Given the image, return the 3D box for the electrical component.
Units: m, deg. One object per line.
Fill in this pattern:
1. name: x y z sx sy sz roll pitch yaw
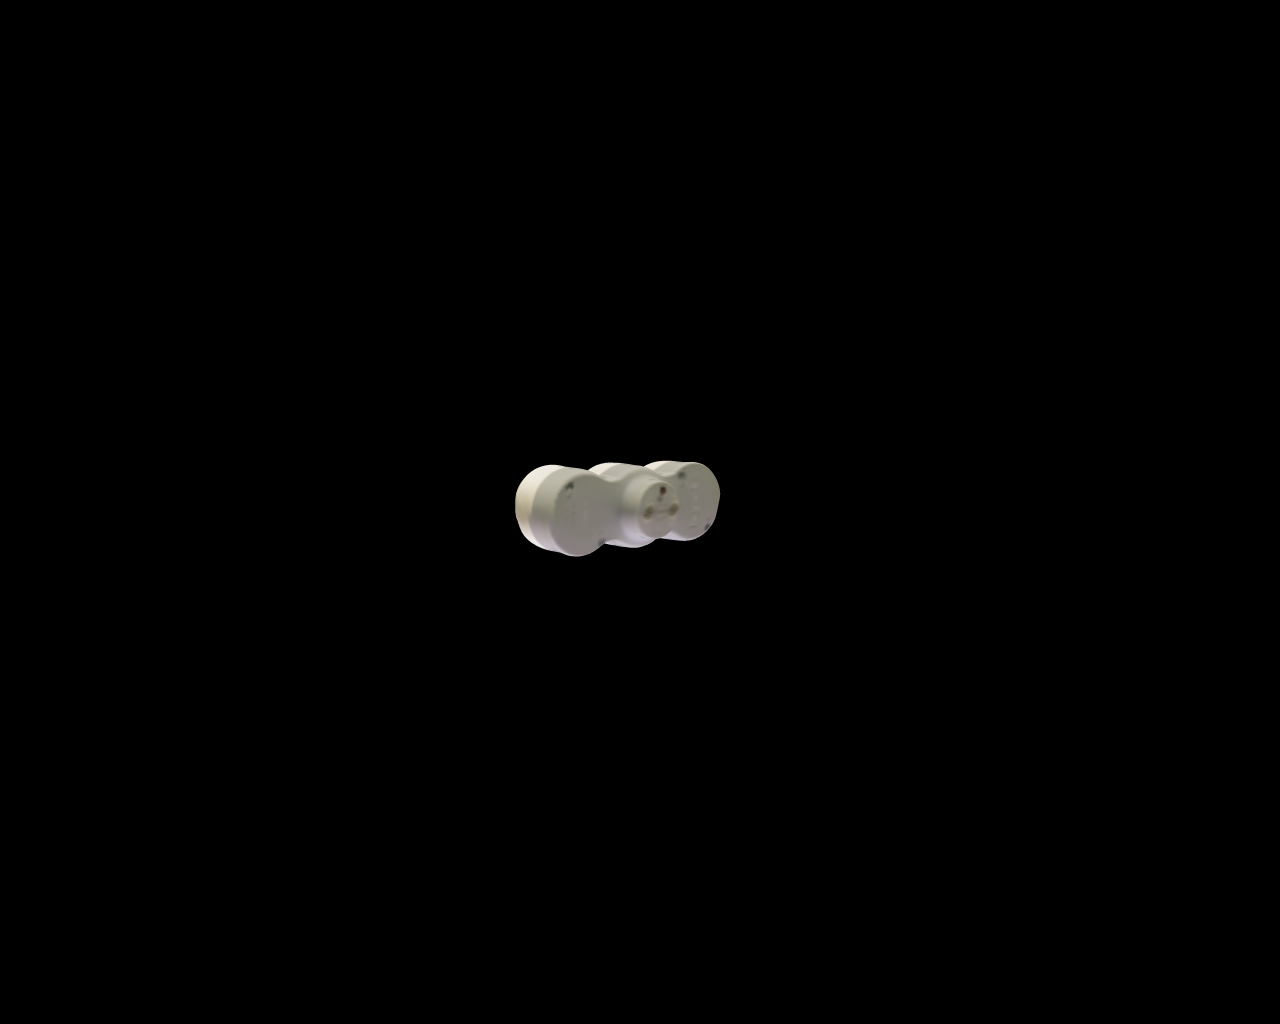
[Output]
1. electrical component: 0.001 -0.003 0.650 0.138 0.052 0.074 -5 8 -40
